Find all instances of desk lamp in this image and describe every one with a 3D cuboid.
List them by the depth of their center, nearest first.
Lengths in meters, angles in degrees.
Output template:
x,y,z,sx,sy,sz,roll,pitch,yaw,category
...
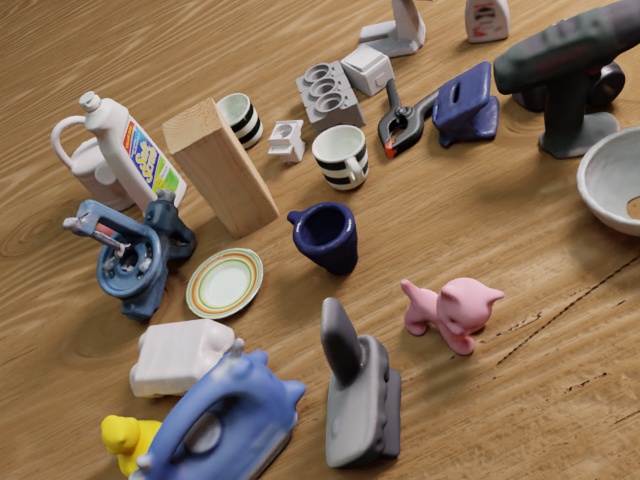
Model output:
x,y,z,sx,sy,sz,roll,pitch,yaw,category
0.139,-0.455,1.058,0.202,0.214,0.118,-4,52,22,desk lamp

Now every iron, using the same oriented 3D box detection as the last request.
x,y,z,sx,sy,sz,roll,pitch,yaw,category
-0.142,0.235,0.678,0.118,0.142,0.258,28,69,38,iron

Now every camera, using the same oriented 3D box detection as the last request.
x,y,z,sx,sy,sz,roll,pitch,yaw,category
0.378,-0.260,0.868,0.143,0.101,0.136,-27,47,2,camera

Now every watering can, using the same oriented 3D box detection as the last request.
x,y,z,sx,sy,sz,roll,pitch,yaw,category
-0.416,-0.148,1.078,0.172,0.195,0.101,15,61,33,watering can

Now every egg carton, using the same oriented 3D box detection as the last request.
x,y,z,sx,sy,sz,roll,pitch,yaw,category
-0.192,0.168,0.804,0.150,0.070,0.107,-10,50,17,egg carton

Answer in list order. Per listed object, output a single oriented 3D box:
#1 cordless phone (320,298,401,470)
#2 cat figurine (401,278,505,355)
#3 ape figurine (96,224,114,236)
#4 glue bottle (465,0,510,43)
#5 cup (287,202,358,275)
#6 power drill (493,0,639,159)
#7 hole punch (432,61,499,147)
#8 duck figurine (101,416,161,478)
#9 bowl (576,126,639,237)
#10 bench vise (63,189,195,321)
x,y,z,sx,sy,sz,roll,pitch,yaw,category
0.026,0.160,0.632,0.094,0.185,0.147,-12,50,16,cordless phone
0.154,0.078,0.686,0.127,0.118,0.067,18,62,34,cat figurine
-0.355,-0.001,1.001,0.076,0.092,0.077,-18,48,11,ape figurine
0.284,-0.428,0.997,0.078,0.174,0.037,-4,52,22,glue bottle
0.008,0.003,0.829,0.117,0.095,0.092,23,65,36,cup
0.355,-0.213,0.766,0.229,0.209,0.075,-10,50,17,power drill
0.228,-0.217,0.909,0.100,0.091,0.108,-3,53,23,hole punch
-0.242,0.262,0.740,0.104,0.086,0.077,21,65,36,duck figurine
0.410,-0.061,0.710,0.167,0.075,0.167,-13,49,15,bowl
-0.302,-0.008,0.895,0.121,0.220,0.207,-13,49,15,bench vise
